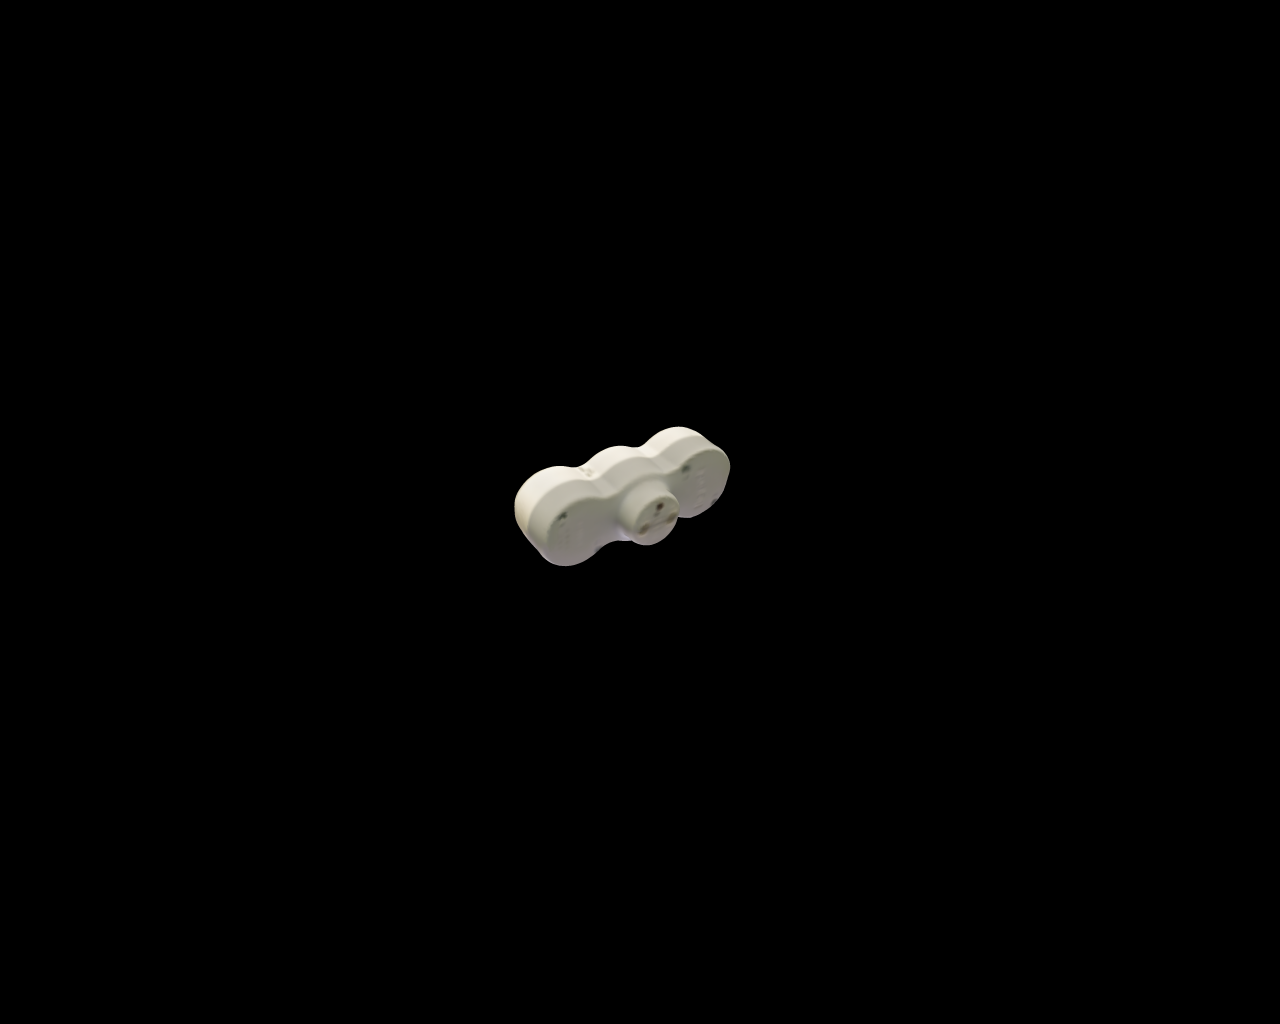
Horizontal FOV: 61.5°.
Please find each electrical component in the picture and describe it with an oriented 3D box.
[{"bbox_3d":[0.001,-0.003,0.650,0.138,0.052,0.074,-21,41,-26],"label":"electrical component"}]
